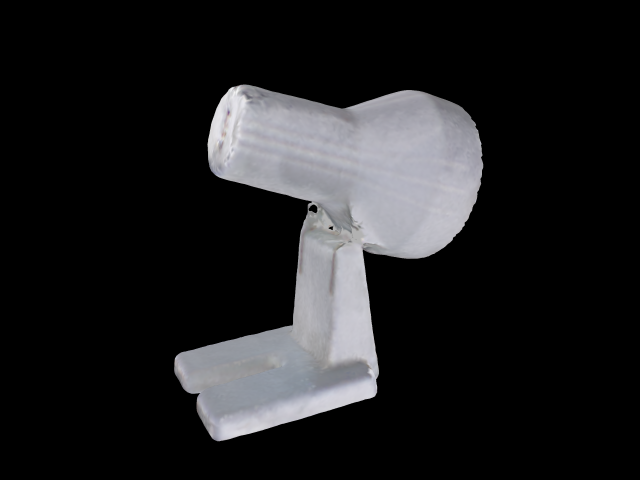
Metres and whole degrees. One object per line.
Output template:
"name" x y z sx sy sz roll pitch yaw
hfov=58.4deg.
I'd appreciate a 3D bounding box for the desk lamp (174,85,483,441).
"desk lamp" 0.004 0.001 0.400 0.204 0.214 0.117 -9 19 -29
